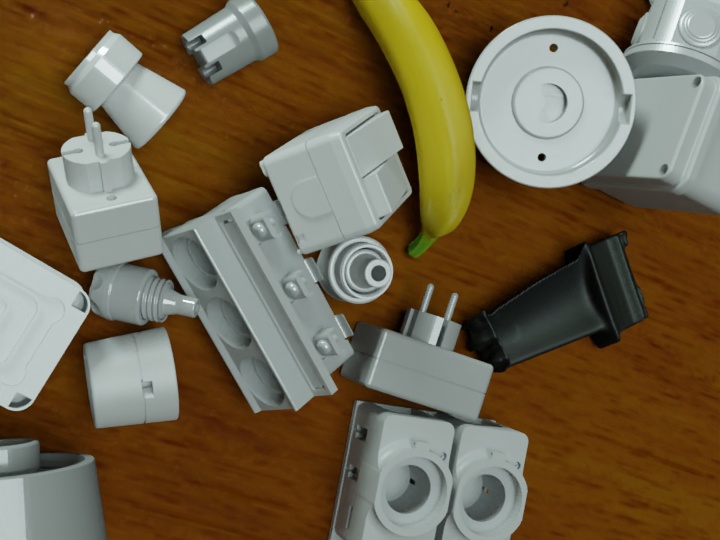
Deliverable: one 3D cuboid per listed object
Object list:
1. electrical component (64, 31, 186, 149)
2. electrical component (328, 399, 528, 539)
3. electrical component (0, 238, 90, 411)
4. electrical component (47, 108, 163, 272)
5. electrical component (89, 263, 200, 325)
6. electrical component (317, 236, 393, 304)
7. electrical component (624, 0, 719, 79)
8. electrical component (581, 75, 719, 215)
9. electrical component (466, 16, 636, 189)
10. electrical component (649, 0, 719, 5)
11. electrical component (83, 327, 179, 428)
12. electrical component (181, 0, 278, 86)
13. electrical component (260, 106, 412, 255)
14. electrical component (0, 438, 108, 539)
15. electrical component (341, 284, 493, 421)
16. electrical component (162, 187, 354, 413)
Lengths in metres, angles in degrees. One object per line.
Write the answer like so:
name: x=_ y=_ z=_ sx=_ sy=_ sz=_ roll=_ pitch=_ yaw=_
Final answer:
electrical component: x=-0.135 y=-0.104 z=0.620 sx=0.055 sy=0.045 sz=0.045 roll=41 pitch=79 yaw=-19
electrical component: x=0.038 y=0.187 z=0.698 sx=0.105 sy=0.060 sz=0.186 roll=11 pitch=89 yaw=-22
electrical component: x=-0.215 y=0.018 z=0.589 sx=0.113 sy=0.057 sz=0.078 roll=33 pitch=81 yaw=-20
electrical component: x=-0.143 y=-0.051 z=0.594 sx=0.047 sy=0.065 sz=0.076 roll=-14 pitch=128 yaw=-20
electrical component: x=-0.124 y=0.016 z=0.627 sx=0.061 sy=0.035 sz=0.035 roll=12 pitch=89 yaw=8
electrical component: x=0.000 y=0.000 z=0.670 sx=0.043 sy=0.062 sz=0.043 roll=-2 pitch=94 yaw=-21
electrical component: x=0.225 y=-0.149 z=0.741 sx=0.080 sy=0.080 sz=0.051 roll=25 pitch=79 yaw=-21
electrical component: x=0.203 y=-0.084 z=0.717 sx=0.057 sy=0.113 sz=0.078 roll=22 pitch=87 yaw=-24
electrical component: x=0.120 y=-0.109 z=0.707 sx=0.108 sy=0.060 sz=0.108 roll=0 pitch=98 yaw=0
electrical component: x=0.248 y=-0.208 z=0.761 sx=0.080 sy=0.051 sz=0.080 roll=-1 pitch=94 yaw=-22
electrical component: x=-0.134 y=0.064 z=0.627 sx=0.047 sy=0.055 sz=0.055 roll=-8 pitch=96 yaw=-17
electrical component: x=-0.078 y=-0.137 z=0.644 sx=0.046 sy=0.040 sz=0.040 roll=-33 pitch=105 yaw=-10
electrical component: x=-0.007 y=-0.058 z=0.650 sx=0.061 sy=0.096 sz=0.061 roll=-18 pitch=103 yaw=23
electrical component: x=-0.193 y=0.123 z=0.581 sx=0.108 sy=0.108 sz=0.060 roll=-3 pitch=88 yaw=-21
electrical component: x=0.043 y=0.048 z=0.698 sx=0.083 sy=0.047 sz=0.075 roll=20 pitch=86 yaw=-21
electrical component: x=-0.059 y=0.017 z=0.646 sx=0.063 sy=0.079 sz=0.121 roll=-39 pitch=107 yaw=-38
